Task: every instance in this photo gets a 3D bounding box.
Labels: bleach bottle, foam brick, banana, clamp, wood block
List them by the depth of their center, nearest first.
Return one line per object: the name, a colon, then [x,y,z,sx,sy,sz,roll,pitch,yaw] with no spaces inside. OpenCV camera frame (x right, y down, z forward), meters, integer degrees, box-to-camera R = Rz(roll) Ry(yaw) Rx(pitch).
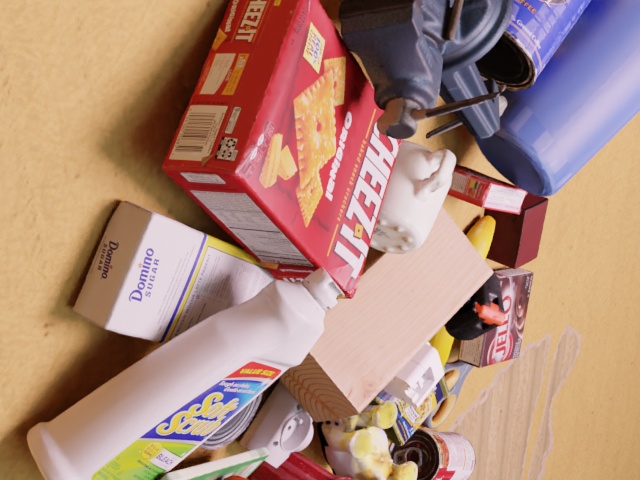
bleach bottle: [-0.091,0.104,0.810,0.251,0.068,0.102,-38,146,-1]
wood block: [0.054,0.067,1.002,0.205,0.090,0.091,-42,97,-29]
clamp: [0.148,0.049,1.106,0.039,0.172,0.120,16,87,-20]
banana: [0.150,0.066,1.206,0.069,0.037,0.198,-27,137,-72]
foam brick: [0.223,-0.015,1.231,0.051,0.053,0.078,-22,128,-45]

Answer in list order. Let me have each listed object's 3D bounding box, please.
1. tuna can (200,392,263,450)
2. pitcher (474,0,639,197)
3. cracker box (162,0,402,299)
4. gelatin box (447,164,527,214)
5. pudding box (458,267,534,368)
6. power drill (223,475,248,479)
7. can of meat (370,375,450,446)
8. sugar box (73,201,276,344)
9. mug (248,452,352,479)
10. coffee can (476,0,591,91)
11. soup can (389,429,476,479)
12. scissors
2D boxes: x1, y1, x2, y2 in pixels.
tuna can: [-0.091,0.137,0.933,0.086,0.034,0.086,-30,133,-39]
pitcher: [0.265,-0.165,1.086,0.242,0.145,0.149,-46,171,-9]
cracker box: [-0.017,-0.071,0.834,0.213,0.072,0.164,48,55,-52]
gelatin box: [0.164,-0.055,1.110,0.089,0.073,0.030,4,107,-53]
pudding box: [0.211,0.092,1.283,0.089,0.039,0.113,-6,106,-50]
power drill: [-0.134,0.296,0.903,0.184,0.057,0.188,-30,156,-34]
can of meat: [0.089,0.166,1.166,0.083,0.058,0.102,-46,141,-21]
sugar box: [-0.106,0.038,0.841,0.176,0.048,0.093,27,85,-53]
mug: [-0.018,0.264,1.065,0.093,0.082,0.117,-54,143,-15]
coffee can: [0.198,-0.229,1.020,0.140,0.103,0.102,-54,144,-15]
soup can: [0.135,0.261,1.275,0.102,0.069,0.068,18,96,-55]
scissors: [0.182,0.166,1.324,0.201,0.016,0.096,-26,132,-42]
